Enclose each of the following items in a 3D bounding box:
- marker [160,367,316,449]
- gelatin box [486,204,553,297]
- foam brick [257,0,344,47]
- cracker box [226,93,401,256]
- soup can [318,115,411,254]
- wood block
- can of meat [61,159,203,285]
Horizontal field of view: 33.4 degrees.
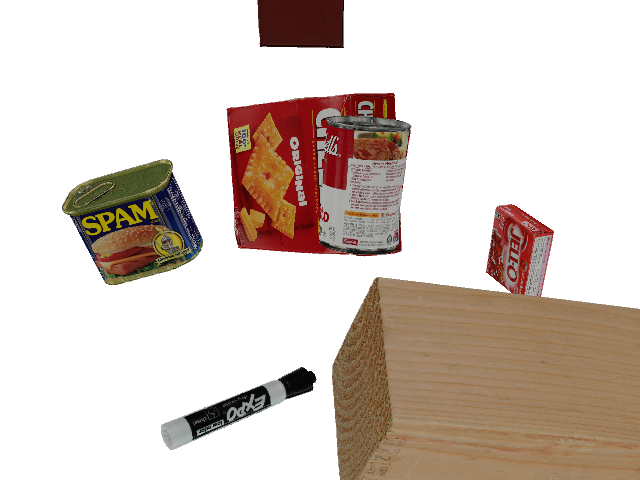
[{"bbox_3d":[-0.055,0.117,0.756,0.120,0.020,0.020,-19,9,-29],"label":"marker"},{"bbox_3d":[0.224,0.014,1.210,0.030,0.089,0.073,-11,32,-25],"label":"gelatin box"},{"bbox_3d":[-0.019,-0.204,0.978,0.078,0.051,0.053,0,16,-4],"label":"foam brick"},{"bbox_3d":[-0.012,-0.069,1.146,0.071,0.164,0.214,-7,6,-38],"label":"cracker box"},{"bbox_3d":[0.035,-0.046,0.860,0.068,0.102,0.068,4,14,-1],"label":"soup can"},{"bbox_3d":[0.118,0.091,0.580,0.206,0.091,0.090,7,-41,-14],"label":"wood block"},{"bbox_3d":[-0.165,-0.015,0.954,0.102,0.084,0.057,-14,30,12],"label":"can of meat"}]
